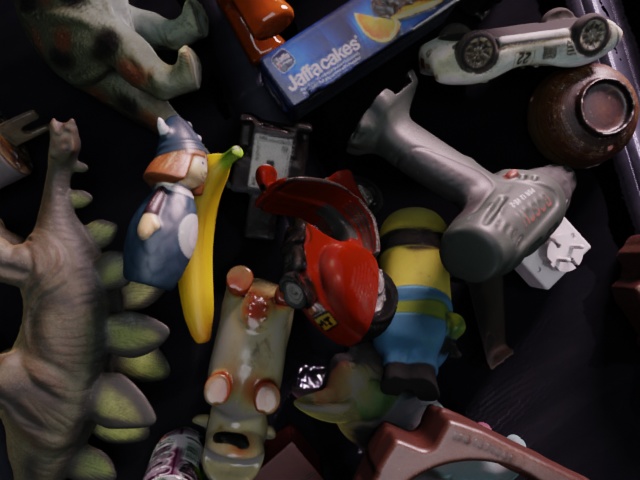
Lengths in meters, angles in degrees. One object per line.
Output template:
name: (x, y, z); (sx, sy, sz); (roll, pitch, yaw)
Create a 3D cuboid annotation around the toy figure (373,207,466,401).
toy figure: (0.090, 0.052, 0.505); (0.082, 0.089, 0.180); (16, 53, -9)

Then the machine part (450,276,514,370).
machine part: (0.170, 0.062, 0.554); (0.084, 0.039, 0.138); (-11, 95, -40)

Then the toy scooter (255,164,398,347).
toy scooter: (-0.001, -0.001, 0.475); (0.135, 0.075, 0.184); (24, 49, -30)

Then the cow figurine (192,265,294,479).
cow figurine: (-0.074, 0.132, 0.514); (0.085, 0.127, 0.195); (10, 75, -6)

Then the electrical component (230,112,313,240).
electrical component: (-0.050, -0.063, 0.538); (0.075, 0.048, 0.119); (6, 107, -4)

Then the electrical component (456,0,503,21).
electrical component: (0.148, -0.285, 0.515); (0.115, 0.134, 0.058); (34, 87, -2)

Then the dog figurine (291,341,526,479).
dog figurine: (0.068, 0.208, 0.524); (0.219, 0.108, 0.191); (20, 84, -1)

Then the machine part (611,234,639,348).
machine part: (0.408, 0.050, 0.578); (0.179, 0.056, 0.179); (0, 89, -5)

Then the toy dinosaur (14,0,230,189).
toy dinosaur: (-0.216, -0.228, 0.497); (0.192, 0.131, 0.404); (-9, 101, 11)

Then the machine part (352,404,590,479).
machine part: (0.112, 0.251, 0.425); (0.201, 0.087, 0.201); (25, 83, 4)

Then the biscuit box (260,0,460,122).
biscuit box: (0.037, -0.201, 0.541); (0.203, 0.063, 0.059); (-35, 92, -4)

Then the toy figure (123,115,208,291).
toy figure: (-0.131, -0.035, 0.472); (0.058, 0.064, 0.154); (15, 79, -20)

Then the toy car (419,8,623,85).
toy car: (0.202, -0.196, 0.547); (0.202, 0.074, 0.056); (-10, 119, -5)

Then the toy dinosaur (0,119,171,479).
toy dinosaur: (-0.245, 0.126, 0.499); (0.199, 0.105, 0.470); (9, 96, -9)

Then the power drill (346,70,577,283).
power drill: (0.140, -0.069, 0.520); (0.207, 0.086, 0.232); (44, 46, 4)

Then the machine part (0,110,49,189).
machine part: (-0.367, -0.057, 0.499); (0.243, 0.079, 0.079); (-28, 93, -4)

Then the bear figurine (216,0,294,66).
bear figurine: (-0.012, -0.277, 0.513); (0.196, 0.120, 0.132); (-30, 96, -10)
